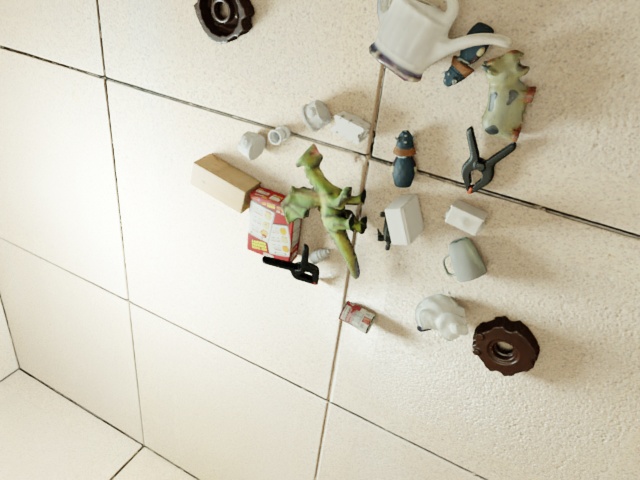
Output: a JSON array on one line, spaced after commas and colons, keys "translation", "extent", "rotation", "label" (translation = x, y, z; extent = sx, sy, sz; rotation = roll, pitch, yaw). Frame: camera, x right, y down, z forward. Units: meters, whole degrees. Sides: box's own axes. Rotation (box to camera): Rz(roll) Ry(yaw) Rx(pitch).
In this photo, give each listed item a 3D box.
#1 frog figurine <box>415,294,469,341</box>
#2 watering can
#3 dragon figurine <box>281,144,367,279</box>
[{"translation": [0.341, 0.214, 1.430], "extent": [0.137, 0.123, 0.159], "rotation": [3, -3, -7], "label": "frog figurine"}, {"translation": [0.242, -0.454, 1.158], "extent": [0.105, 0.219, 0.352], "rotation": [-18, 56, -45], "label": "watering can"}, {"translation": [0.005, -0.075, 1.499], "extent": [0.243, 0.402, 0.124], "rotation": [10, 27, 23], "label": "dragon figurine"}]
